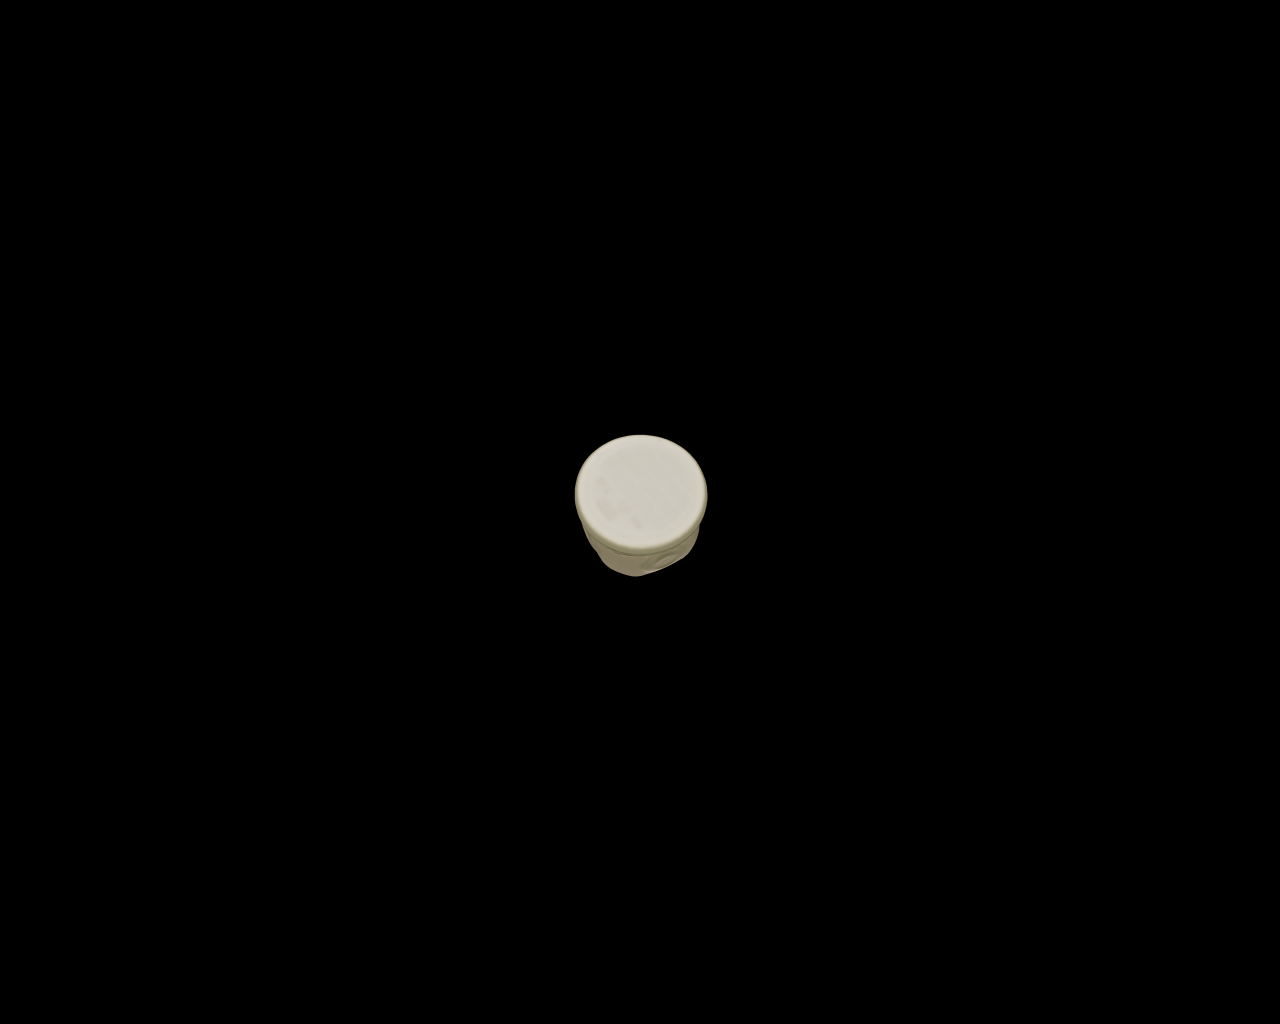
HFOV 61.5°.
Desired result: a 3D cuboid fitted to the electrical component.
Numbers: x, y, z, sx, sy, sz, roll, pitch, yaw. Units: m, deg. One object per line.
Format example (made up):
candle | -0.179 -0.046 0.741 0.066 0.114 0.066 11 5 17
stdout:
electrical component | 0.001 -0.003 0.650 0.080 0.080 0.051 0 -27 0
